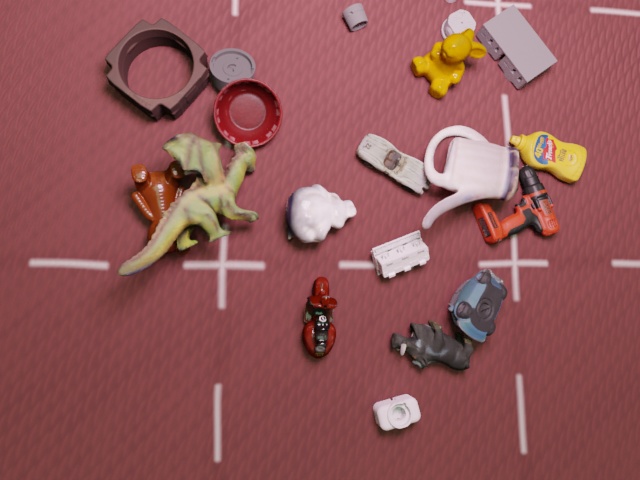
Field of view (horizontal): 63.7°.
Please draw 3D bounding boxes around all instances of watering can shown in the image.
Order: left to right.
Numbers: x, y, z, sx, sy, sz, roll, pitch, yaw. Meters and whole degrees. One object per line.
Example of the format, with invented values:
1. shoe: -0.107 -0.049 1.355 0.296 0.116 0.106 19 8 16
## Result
1. watering can: 0.351 -0.141 1.206 0.224 0.101 0.356 12 54 8

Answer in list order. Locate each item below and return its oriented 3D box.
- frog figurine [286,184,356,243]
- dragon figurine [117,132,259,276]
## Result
1. frog figurine: 0.004 -0.060 1.190 0.159 0.120 0.140 0 62 5
2. dragon figurine: -0.274 -0.106 1.103 0.416 0.122 0.240 -29 108 -43
